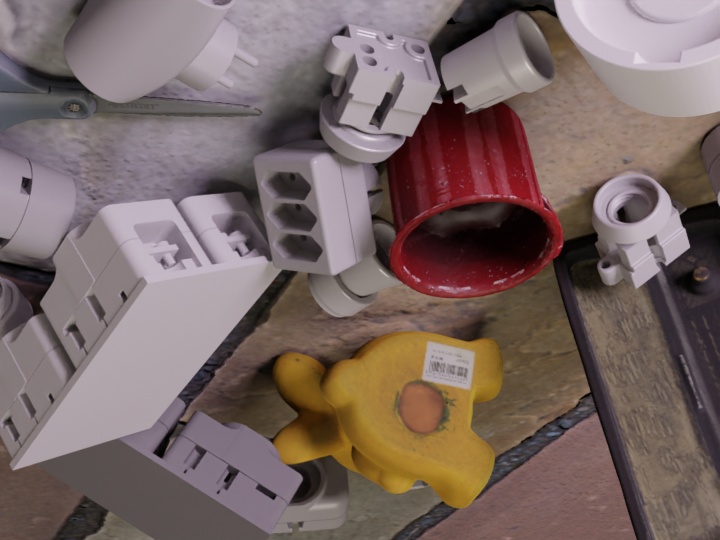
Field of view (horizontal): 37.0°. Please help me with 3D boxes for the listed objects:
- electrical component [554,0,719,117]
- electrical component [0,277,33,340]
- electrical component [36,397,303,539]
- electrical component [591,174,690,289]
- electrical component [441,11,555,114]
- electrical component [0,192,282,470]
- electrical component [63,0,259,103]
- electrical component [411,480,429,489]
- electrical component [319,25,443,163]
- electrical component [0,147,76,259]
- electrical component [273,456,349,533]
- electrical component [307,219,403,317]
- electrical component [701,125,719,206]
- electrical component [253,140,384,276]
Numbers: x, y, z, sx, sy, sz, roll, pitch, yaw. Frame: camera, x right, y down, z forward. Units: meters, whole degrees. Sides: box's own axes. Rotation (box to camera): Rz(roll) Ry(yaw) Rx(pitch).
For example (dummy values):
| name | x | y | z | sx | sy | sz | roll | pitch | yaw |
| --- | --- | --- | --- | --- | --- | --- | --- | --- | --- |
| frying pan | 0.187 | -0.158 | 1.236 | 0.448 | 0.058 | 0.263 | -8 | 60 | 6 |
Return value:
| name | x | y | z | sx | sy | sz | roll | pitch | yaw |
| --- | --- | --- | --- | --- | --- | --- | --- | --- | --- |
| electrical component | 0.148 | -0.120 | 0.484 | 0.108 | 0.108 | 0.060 | -20 | 149 | 18 |
| electrical component | -0.234 | 0.022 | 0.674 | 0.043 | 0.043 | 0.062 | -10 | 144 | 4 |
| electrical component | -0.143 | 0.137 | 0.774 | 0.186 | 0.060 | 0.105 | 32 | 139 | 1 |
| electrical component | 0.171 | -0.027 | 0.667 | 0.066 | 0.048 | 0.055 | -37 | 138 | -2 |
| electrical component | 0.070 | -0.104 | 0.549 | 0.046 | 0.040 | 0.040 | -22 | 143 | 32 |
| electrical component | -0.140 | 0.033 | 0.642 | 0.105 | 0.060 | 0.186 | -11 | 151 | -49 |
| electrical component | -0.085 | -0.110 | 0.509 | 0.079 | 0.043 | 0.077 | 26 | 134 | -38 |
| electrical component | 0.042 | 0.154 | 0.909 | 0.055 | 0.047 | 0.055 | -5 | 146 | -3 |
| electrical component | 0.008 | -0.089 | 0.555 | 0.066 | 0.048 | 0.055 | 8 | 135 | -21 |
| electrical component | -0.189 | -0.036 | 0.590 | 0.047 | 0.055 | 0.055 | 19 | 138 | -38 |
| electrical component | -0.058 | 0.193 | 0.942 | 0.095 | 0.053 | 0.059 | -3 | 145 | -5 |
| electrical component | 0.000 | 0.000 | 0.681 | 0.045 | 0.045 | 0.055 | 26 | 134 | -38 |
| electrical component | 0.277 | -0.050 | 0.633 | 0.138 | 0.073 | 0.052 | -1 | 145 | -8 |
| electrical component | -0.013 | -0.042 | 0.605 | 0.047 | 0.077 | 0.065 | 7 | 115 | 40 |
